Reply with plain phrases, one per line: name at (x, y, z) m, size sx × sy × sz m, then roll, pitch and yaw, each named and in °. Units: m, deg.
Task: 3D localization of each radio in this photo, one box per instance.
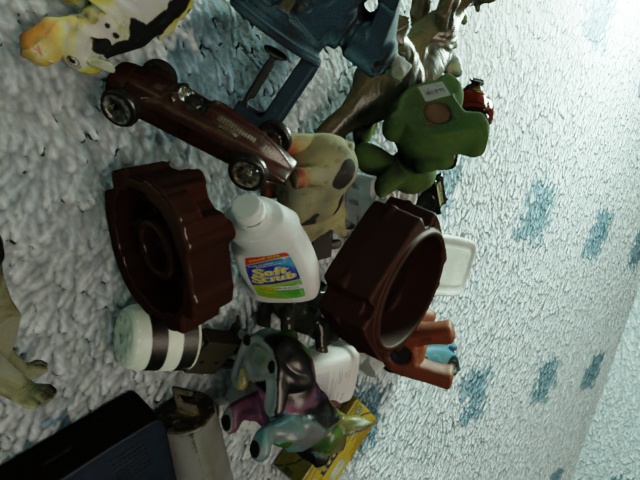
radio at (-0.282, 0.290, 0.607) m, size 0.229 × 0.073 × 0.130 m, roll -27°, pitch 124°, yaw -34°

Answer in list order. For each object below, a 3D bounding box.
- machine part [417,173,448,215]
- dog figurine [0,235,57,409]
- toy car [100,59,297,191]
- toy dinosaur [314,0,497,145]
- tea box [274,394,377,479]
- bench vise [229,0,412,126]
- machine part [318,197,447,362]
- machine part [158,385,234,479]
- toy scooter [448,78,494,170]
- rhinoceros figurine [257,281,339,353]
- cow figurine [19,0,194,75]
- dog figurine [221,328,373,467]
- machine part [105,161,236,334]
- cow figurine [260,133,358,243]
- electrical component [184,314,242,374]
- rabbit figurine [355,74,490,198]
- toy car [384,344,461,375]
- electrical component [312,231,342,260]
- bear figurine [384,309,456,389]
machine part at (0.185, -0.056, 0.965) m, size 0.139 × 0.039 × 0.084 m, roll -47°, pitch 142°, yaw -24°
dog figurine at (-0.340, 0.077, 0.459) m, size 0.172 × 0.121 × 0.190 m, roll -32°, pitch 112°, yaw -37°
toy car at (-0.115, -0.119, 0.532) m, size 0.053 × 0.202 × 0.089 m, roll -64°, pitch 179°, yaw 39°
toy dinosaur at (0.104, -0.229, 0.767) m, size 0.471 × 0.105 × 0.198 m, roll -38°, pitch 134°, yaw -15°
tea box at (0.012, 0.346, 0.927) m, size 0.169 × 0.068 × 0.098 m, roll -51°, pitch 135°, yaw -19°
bench vise at (-0.022, -0.207, 0.612) m, size 0.223 × 0.129 × 0.240 m, roll 32°, pitch 110°, yaw -17°
machine part at (0.099, 0.059, 0.767) m, size 0.201 × 0.087 × 0.201 m, roll -55°, pitch 146°, yaw -17°
machine part at (-0.164, 0.291, 0.722) m, size 0.079 × 0.079 × 0.242 m, roll -29°, pitch 124°, yaw -35°
toy scooter at (0.239, -0.210, 0.902) m, size 0.183 × 0.075 × 0.135 m, roll 109°, pitch -4°, yaw -72°
rhinoceros figurine at (-0.010, 0.107, 0.814) m, size 0.190 × 0.073 × 0.112 m, roll 25°, pitch 78°, yaw -46°
cow figurine at (-0.195, -0.207, 0.502) m, size 0.167 × 0.068 × 0.098 m, roll -54°, pitch 142°, yaw -14°
dog figurine at (-0.017, 0.220, 0.741) m, size 0.219 × 0.109 × 0.191 m, roll 16°, pitch 87°, yaw -45°
machine part at (-0.155, 0.005, 0.551) m, size 0.056 × 0.180 × 0.179 m, roll -23°, pitch 121°, yaw -41°
cow figurine at (-0.005, -0.058, 0.674) m, size 0.127 × 0.085 × 0.194 m, roll -10°, pitch 154°, yaw -21°
electrical component at (-0.143, 0.136, 0.708) m, size 0.102 × 0.045 × 0.078 m, roll 12°, pitch 125°, yaw -44°
rabbit figurine at (0.133, -0.113, 0.738) m, size 0.159 × 0.121 × 0.170 m, roll -25°, pitch 154°, yaw -16°
toy car at (0.196, 0.212, 1.047) m, size 0.161 × 0.109 × 0.103 m, roll 16°, pitch 71°, yaw -36°
electrical component at (-0.002, -0.002, 0.808) m, size 0.094 × 0.021 × 0.063 m, roll -11°, pitch 113°, yaw -42°
bear figurine at (0.167, 0.153, 0.921) m, size 0.196 × 0.132 × 0.120 m, roll -45°, pitch 136°, yaw -66°
